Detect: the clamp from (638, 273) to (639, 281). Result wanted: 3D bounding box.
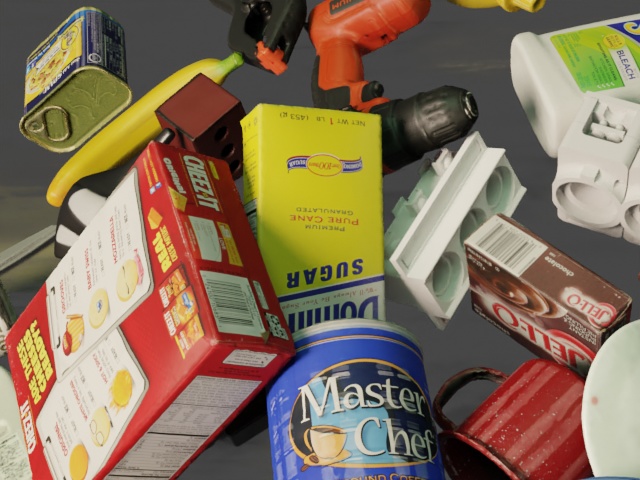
[{"bbox_3d":[0.294,0.070,0.665,0.036,0.164,0.210,-4,18,-44],"label":"clamp"}]

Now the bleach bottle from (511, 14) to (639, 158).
[{"bbox_3d":[0.283,-0.142,0.824,0.251,0.068,0.102,-16,55,-1],"label":"bleach bottle"}]

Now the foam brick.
[{"bbox_3d":[-0.089,-0.084,0.859,0.053,0.078,0.051,-43,60,-15],"label":"foam brick"}]

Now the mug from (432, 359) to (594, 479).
[{"bbox_3d":[0.124,0.122,0.666,0.081,0.093,0.117,-40,53,-21],"label":"mug"}]

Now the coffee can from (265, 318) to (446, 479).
[{"bbox_3d":[0.022,0.132,0.634,0.103,0.103,0.140,-11,53,5],"label":"coffee can"}]

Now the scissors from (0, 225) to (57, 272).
[{"bbox_3d":[-0.312,0.033,0.868,0.096,0.016,0.201,36,70,29],"label":"scissors"}]

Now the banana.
[{"bbox_3d":[-0.150,-0.096,0.892,0.197,0.070,0.037,-41,94,-9],"label":"banana"}]

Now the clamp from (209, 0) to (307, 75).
[{"bbox_3d":[-0.056,-0.202,0.931,0.120,0.039,0.171,-31,40,35],"label":"clamp"}]

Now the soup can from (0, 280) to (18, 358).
[{"bbox_3d":[-0.282,0.070,0.799,0.102,0.068,0.068,-22,54,-10],"label":"soup can"}]

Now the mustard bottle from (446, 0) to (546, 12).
[{"bbox_3d":[0.128,-0.256,0.938,0.096,0.058,0.192,-33,56,-12],"label":"mustard bottle"}]

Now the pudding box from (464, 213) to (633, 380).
[{"bbox_3d":[0.151,0.043,0.711,0.039,0.090,0.114,-40,57,-17],"label":"pudding box"}]

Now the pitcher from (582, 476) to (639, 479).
[{"bbox_3d":[0.142,0.251,0.535,0.149,0.145,0.242,8,62,17],"label":"pitcher"}]

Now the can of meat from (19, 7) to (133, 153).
[{"bbox_3d":[-0.211,-0.139,0.919,0.102,0.057,0.084,-34,47,27],"label":"can of meat"}]

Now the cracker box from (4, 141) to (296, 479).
[{"bbox_3d":[-0.119,0.069,0.699,0.214,0.072,0.164,-48,47,30],"label":"cracker box"}]

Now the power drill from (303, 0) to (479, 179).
[{"bbox_3d":[0.043,-0.126,0.837,0.185,0.057,0.187,-18,46,32],"label":"power drill"}]

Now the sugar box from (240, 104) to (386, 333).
[{"bbox_3d":[-0.004,0.001,0.721,0.093,0.048,0.176,2,78,-21],"label":"sugar box"}]
